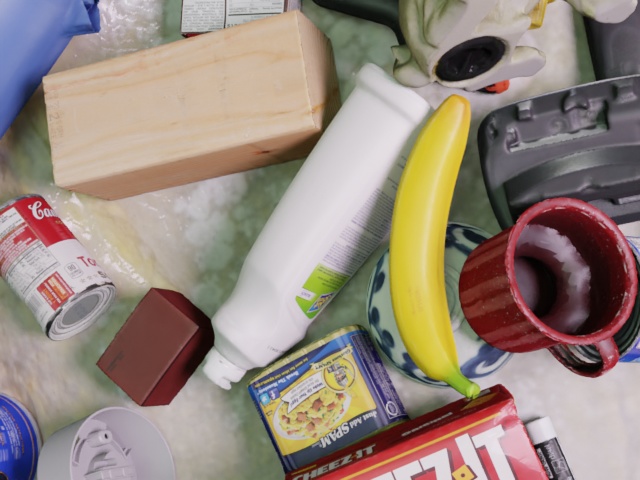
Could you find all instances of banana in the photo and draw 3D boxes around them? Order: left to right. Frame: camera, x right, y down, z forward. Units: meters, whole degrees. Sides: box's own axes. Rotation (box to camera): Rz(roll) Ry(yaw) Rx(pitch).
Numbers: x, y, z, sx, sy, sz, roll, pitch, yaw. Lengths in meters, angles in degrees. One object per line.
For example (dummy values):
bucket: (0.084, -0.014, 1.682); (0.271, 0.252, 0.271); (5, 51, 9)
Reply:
banana: (0.075, 0.006, 0.700); (0.070, 0.037, 0.198); (-10, 78, 38)

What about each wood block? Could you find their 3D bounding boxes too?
wood block: (-0.094, -0.097, 0.812); (0.206, 0.090, 0.090); (-11, 82, 16)

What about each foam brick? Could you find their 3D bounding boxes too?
foam brick: (-0.123, 0.083, 0.824); (0.053, 0.051, 0.078); (39, 96, 19)

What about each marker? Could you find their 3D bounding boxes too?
marker: (0.174, 0.181, 0.735); (0.020, 0.020, 0.121); (-25, 78, 14)

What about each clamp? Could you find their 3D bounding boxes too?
clamp: (0.072, -0.169, 0.793); (0.120, 0.039, 0.171); (-34, 73, 12)

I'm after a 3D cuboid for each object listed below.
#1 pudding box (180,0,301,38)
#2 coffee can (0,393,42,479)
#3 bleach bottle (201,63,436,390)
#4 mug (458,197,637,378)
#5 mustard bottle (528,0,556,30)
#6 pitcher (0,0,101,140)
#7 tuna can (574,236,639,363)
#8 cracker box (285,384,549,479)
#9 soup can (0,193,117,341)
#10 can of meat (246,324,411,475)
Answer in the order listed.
pudding box: (-0.060, -0.211, 0.841); (0.090, 0.039, 0.113); (2, 87, 16)
coffee can: (-0.295, 0.171, 0.823); (0.103, 0.140, 0.103); (-2, 84, 17)
bleach bottle: (-0.005, 0.001, 0.767); (0.068, 0.102, 0.251); (41, 97, 30)
mug: (0.148, 0.038, 0.688); (0.093, 0.082, 0.117); (-35, 90, -24)
mustard bottle: (0.152, -0.247, 0.765); (0.096, 0.058, 0.191); (1, 85, 11)
pitcher: (-0.304, -0.143, 0.867); (0.243, 0.144, 0.149); (-55, 40, 9)
tuna can: (0.200, 0.039, 0.708); (0.033, 0.086, 0.086); (4, 84, -24)
cracker box: (0.090, 0.226, 0.695); (0.164, 0.072, 0.214); (-23, 89, 1)
soup can: (-0.219, 0.022, 0.852); (0.068, 0.068, 0.102); (-45, 74, 9)
can of meat: (0.006, 0.120, 0.776); (0.102, 0.057, 0.084); (-29, 75, 13)
